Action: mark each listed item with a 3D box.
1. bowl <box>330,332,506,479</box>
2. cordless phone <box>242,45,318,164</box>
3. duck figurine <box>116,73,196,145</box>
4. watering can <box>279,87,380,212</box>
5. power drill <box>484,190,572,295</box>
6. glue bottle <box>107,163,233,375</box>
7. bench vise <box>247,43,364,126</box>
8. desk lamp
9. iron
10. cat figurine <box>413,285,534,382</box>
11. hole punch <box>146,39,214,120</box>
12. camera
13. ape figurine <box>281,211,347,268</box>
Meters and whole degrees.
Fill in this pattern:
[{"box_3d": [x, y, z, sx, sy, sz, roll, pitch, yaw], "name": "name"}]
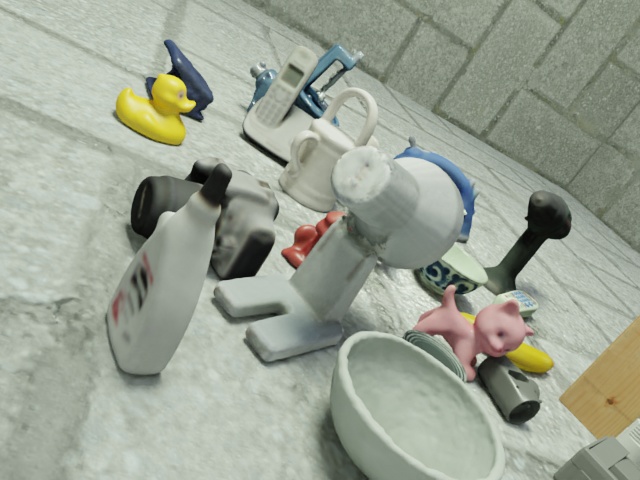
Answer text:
[{"box_3d": [0.070, 0.162, 0.493, 0.168, 0.074, 0.167, 28, 23, -13], "name": "bowl"}, {"box_3d": [-0.036, -0.229, 1.002, 0.147, 0.185, 0.094, 33, 22, 0], "name": "cordless phone"}, {"box_3d": [-0.226, -0.193, 0.804, 0.105, 0.086, 0.077, 23, 24, -24], "name": "duck figurine"}, {"box_3d": [0.027, -0.151, 0.914, 0.101, 0.194, 0.173, 38, 23, 11], "name": "watering can"}, {"box_3d": [0.380, 0.004, 1.053, 0.075, 0.208, 0.230, 45, 25, 27], "name": "power drill"}, {"box_3d": [-0.108, 0.016, 0.423, 0.037, 0.173, 0.078, 11, 31, -42], "name": "glue bottle"}, {"box_3d": [-0.028, -0.291, 1.092, 0.208, 0.219, 0.121, 25, 23, -18], "name": "bench vise"}, {"box_3d": [0.034, 0.005, 0.582, 0.117, 0.213, 0.204, 44, 25, 25], "name": "desk lamp"}, {"box_3d": [0.239, -0.103, 1.169, 0.259, 0.141, 0.118, 25, 24, -19], "name": "iron"}, {"box_3d": [0.198, 0.108, 0.719, 0.127, 0.117, 0.067, 35, 22, 5], "name": "cat figurine"}, {"box_3d": [-0.224, -0.268, 0.952, 0.101, 0.091, 0.108, 16, 28, -36], "name": "hole punch"}, {"box_3d": [-0.124, -0.039, 0.608, 0.137, 0.100, 0.142, 15, 29, -38], "name": "camera"}, {"box_3d": [0.007, 0.003, 0.709, 0.076, 0.092, 0.077, 25, 24, -20], "name": "ape figurine"}]
